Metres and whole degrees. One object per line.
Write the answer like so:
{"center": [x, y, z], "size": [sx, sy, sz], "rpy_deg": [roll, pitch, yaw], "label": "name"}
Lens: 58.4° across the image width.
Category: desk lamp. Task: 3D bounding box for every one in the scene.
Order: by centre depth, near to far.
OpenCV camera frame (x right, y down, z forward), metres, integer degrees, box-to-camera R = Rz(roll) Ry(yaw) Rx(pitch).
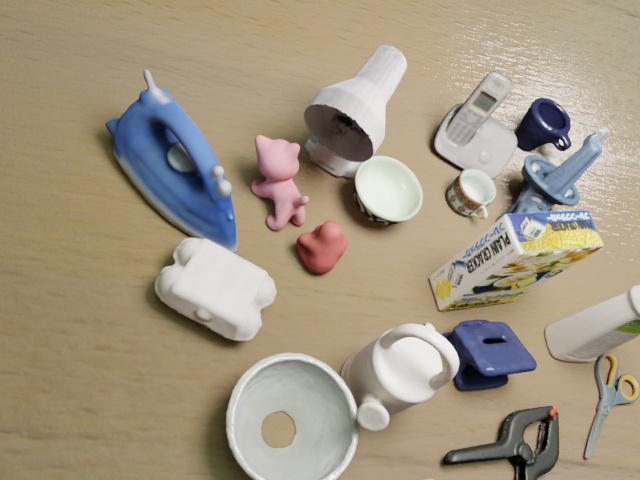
{"center": [0.051, -0.194, 0.902], "size": [0.118, 0.213, 0.203], "rpy_deg": [34, 55, -2], "label": "desk lamp"}

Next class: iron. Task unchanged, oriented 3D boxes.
{"center": [-0.183, -0.108, 0.799], "size": [0.119, 0.141, 0.258], "rpy_deg": [-35, 80, -34], "label": "iron"}

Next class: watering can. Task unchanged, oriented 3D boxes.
{"center": [0.104, 0.170, 0.735], "size": [0.101, 0.194, 0.173], "rpy_deg": [23, 56, -9], "label": "watering can"}

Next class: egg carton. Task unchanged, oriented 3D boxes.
{"center": [-0.138, 0.066, 0.765], "size": [0.150, 0.069, 0.107], "rpy_deg": [28, 56, -6], "label": "egg carton"}

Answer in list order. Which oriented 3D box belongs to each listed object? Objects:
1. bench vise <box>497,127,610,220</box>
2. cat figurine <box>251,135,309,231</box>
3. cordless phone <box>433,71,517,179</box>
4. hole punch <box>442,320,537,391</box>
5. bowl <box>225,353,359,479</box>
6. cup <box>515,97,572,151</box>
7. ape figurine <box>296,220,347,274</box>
{"center": [0.413, -0.086, 0.992], "size": [0.121, 0.219, 0.207], "rpy_deg": [22, 56, -10], "label": "bench vise"}
{"center": [-0.055, -0.095, 0.861], "size": [0.067, 0.117, 0.127], "rpy_deg": [-20, 72, -30], "label": "cat figurine"}
{"center": [0.306, -0.207, 1.035], "size": [0.148, 0.185, 0.094], "rpy_deg": [26, 56, -7], "label": "cordless phone"}
{"center": [0.252, 0.166, 0.862], "size": [0.109, 0.091, 0.101], "rpy_deg": [-1, 63, -23], "label": "hole punch"}
{"center": [-0.040, 0.231, 0.712], "size": [0.168, 0.074, 0.167], "rpy_deg": [10, 59, -18], "label": "bowl"}
{"center": [0.446, -0.213, 1.153], "size": [0.092, 0.095, 0.117], "rpy_deg": [-18, 71, -30], "label": "cup"}
{"center": [0.008, 0.003, 0.849], "size": [0.078, 0.092, 0.076], "rpy_deg": [18, 57, -13], "label": "ape figurine"}
